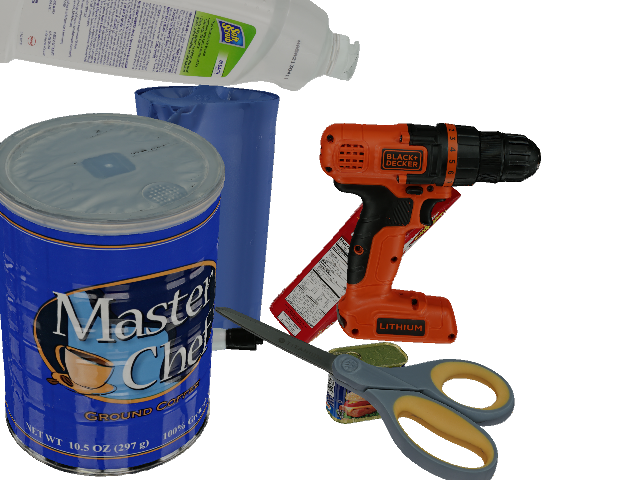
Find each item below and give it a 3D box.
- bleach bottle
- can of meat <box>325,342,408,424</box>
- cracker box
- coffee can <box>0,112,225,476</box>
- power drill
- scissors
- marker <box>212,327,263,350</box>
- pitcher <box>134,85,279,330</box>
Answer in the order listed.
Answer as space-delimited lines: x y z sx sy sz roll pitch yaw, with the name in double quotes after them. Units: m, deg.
-0.099 -0.148 0.746 0.250 0.068 0.103 11 -39 -12 "bleach bottle"
0.058 0.186 1.391 0.102 0.084 0.057 -5 25 -21 "can of meat"
0.051 0.013 1.276 0.214 0.072 0.164 -49 -8 33 "cracker box"
-0.100 0.024 0.505 0.102 0.140 0.103 5 31 -3 "coffee can"
0.088 -0.008 0.908 0.184 0.188 0.057 3 16 -1 "power drill"
0.036 0.077 0.668 0.202 0.016 0.096 36 47 27 "scissors"
-0.105 0.076 0.823 0.121 0.020 0.020 -1 0 0 "marker"
-0.103 -0.027 1.020 0.149 0.243 0.145 -3 16 -20 "pitcher"
